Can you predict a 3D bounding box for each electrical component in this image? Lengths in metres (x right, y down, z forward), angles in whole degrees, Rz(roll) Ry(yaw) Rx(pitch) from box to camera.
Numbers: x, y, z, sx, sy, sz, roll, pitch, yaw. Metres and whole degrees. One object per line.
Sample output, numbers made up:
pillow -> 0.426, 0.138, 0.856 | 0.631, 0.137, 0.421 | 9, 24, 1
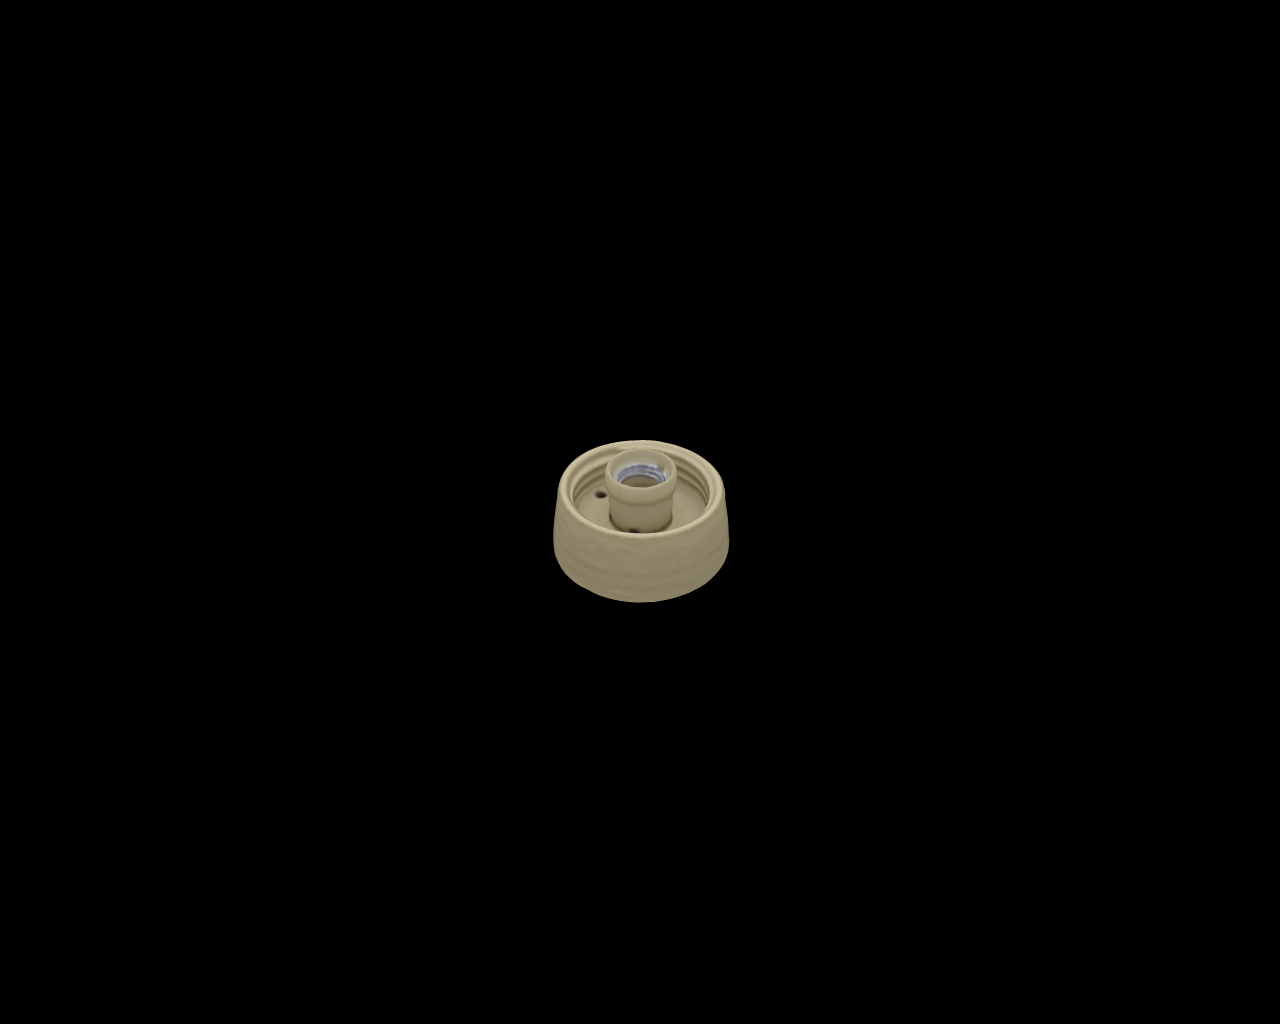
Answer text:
electrical component -> 0.001, -0.003, 0.650 | 0.108, 0.060, 0.108 | 0, 38, 0
